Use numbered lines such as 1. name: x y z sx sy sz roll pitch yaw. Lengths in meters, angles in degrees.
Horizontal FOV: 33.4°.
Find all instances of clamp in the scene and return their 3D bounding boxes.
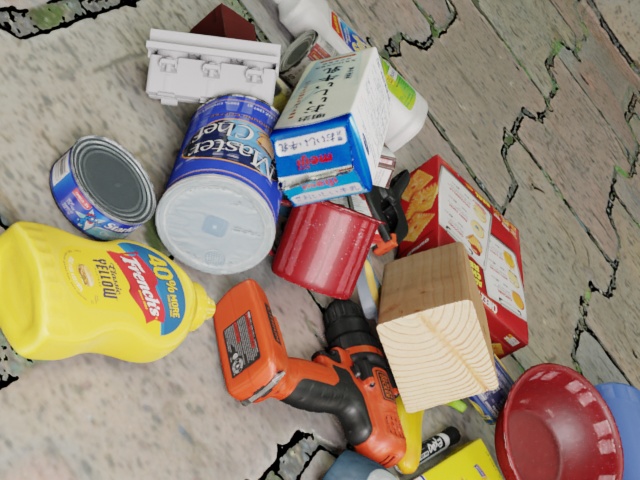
1. clamp: 0.075 -0.048 1.252 0.120 0.039 0.171 22 46 -37

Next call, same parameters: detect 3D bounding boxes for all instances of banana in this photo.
1. banana: 0.097 0.166 1.044 0.070 0.037 0.197 39 23 12

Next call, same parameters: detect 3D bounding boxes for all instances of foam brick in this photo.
1. foam brick: -0.100 -0.201 1.134 0.051 0.053 0.078 30 38 -39

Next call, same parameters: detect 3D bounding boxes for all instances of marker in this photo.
1. marker: 0.108 0.206 1.052 0.120 0.020 0.020 -9 67 -59

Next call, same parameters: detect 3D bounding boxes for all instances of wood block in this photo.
1. wood block: 0.115 0.078 1.047 0.206 0.090 0.091 -69 141 -75

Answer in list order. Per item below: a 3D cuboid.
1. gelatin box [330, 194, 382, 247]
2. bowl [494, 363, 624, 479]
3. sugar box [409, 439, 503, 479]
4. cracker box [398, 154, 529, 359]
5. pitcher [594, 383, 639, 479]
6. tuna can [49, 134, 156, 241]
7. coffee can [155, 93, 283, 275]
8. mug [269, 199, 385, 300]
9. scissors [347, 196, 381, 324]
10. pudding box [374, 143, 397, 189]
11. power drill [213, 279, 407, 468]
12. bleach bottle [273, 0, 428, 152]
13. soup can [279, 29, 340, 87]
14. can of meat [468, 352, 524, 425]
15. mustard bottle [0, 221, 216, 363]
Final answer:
1. gelatin box: 0.022 -0.033 1.164 0.073 0.030 0.089 6 57 -52
2. bowl: 0.228 0.208 1.069 0.161 0.055 0.162 14 63 -29
3. sugar box: 0.123 0.254 0.995 0.175 0.048 0.093 -10 69 -60
4. cracker box: 0.169 0.022 1.284 0.164 0.072 0.213 40 33 -24
5. pitcher: 0.344 0.278 1.224 0.243 0.145 0.149 -89 168 -52
6. tuna can: -0.177 -0.041 0.871 0.086 0.034 0.086 37 33 -30
7. coffee can: -0.082 -0.052 0.952 0.102 0.103 0.140 42 31 -22
8. mug: -0.007 0.001 1.003 0.117 0.081 0.093 21 3 16
9. scissors: 0.048 0.021 1.104 0.202 0.016 0.096 -95 163 -53
10. pudding box: 0.025 -0.102 1.168 0.090 0.039 0.113 11 22 -21
11. power drill: -0.007 0.102 0.949 0.187 0.057 0.184 27 31 -38
12. bleach bottle: 0.029 -0.228 1.348 0.250 0.068 0.102 44 30 -14
13. soup can: 0.007 -0.192 1.269 0.102 0.069 0.068 40 32 -24
14. can of meat: 0.170 0.143 1.145 0.084 0.057 0.102 52 2 -10
15. mustard bottle: -0.149 0.044 0.798 0.191 0.058 0.096 12 48 -52
